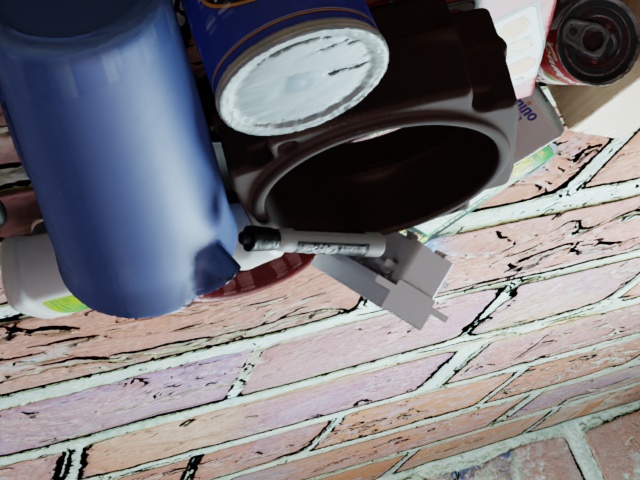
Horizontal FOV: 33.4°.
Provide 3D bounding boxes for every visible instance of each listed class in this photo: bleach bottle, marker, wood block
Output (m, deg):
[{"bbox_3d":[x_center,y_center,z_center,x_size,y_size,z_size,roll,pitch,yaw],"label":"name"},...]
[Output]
[{"bbox_3d":[-0.132,0.009,0.901,0.251,0.068,0.102,-13,167,9],"label":"bleach bottle"},{"bbox_3d":[-0.005,0.001,0.770,0.120,0.020,0.020,3,149,-35],"label":"marker"},{"bbox_3d":[0.295,-0.181,0.905,0.090,0.090,0.206,2,149,-42],"label":"wood block"}]

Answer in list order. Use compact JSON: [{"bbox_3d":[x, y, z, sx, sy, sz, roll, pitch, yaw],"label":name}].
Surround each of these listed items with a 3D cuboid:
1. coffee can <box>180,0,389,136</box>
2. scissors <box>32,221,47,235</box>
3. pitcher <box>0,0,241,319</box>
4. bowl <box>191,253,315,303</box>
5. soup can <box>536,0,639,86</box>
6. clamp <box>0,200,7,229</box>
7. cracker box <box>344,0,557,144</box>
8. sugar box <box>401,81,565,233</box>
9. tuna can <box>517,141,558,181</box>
[{"bbox_3d":[-0.031,-0.147,0.626,0.102,0.140,0.103,-18,158,-8],"label":"coffee can"},{"bbox_3d":[-0.218,0.014,1.009,0.096,0.016,0.202,-13,157,-15],"label":"scissors"},{"bbox_3d":[-0.142,-0.071,0.698,0.149,0.145,0.243,-10,141,-3],"label":"pitcher"},{"bbox_3d":[-0.078,0.003,1.054,0.162,0.055,0.162,-17,158,-7],"label":"bowl"},{"bbox_3d":[0.204,-0.158,0.854,0.068,0.068,0.102,-19,-169,-5],"label":"soup can"},{"bbox_3d":[-0.292,-0.059,0.744,0.164,0.036,0.210,-8,153,-27],"label":"clamp"},{"bbox_3d":[0.082,-0.161,0.788,0.164,0.072,0.213,-17,159,-3],"label":"cracker box"},{"bbox_3d":[0.121,-0.089,0.958,0.176,0.093,0.048,-31,-177,24],"label":"sugar box"},{"bbox_3d":[0.202,-0.092,1.107,0.086,0.034,0.086,-17,158,-7],"label":"tuna can"}]
